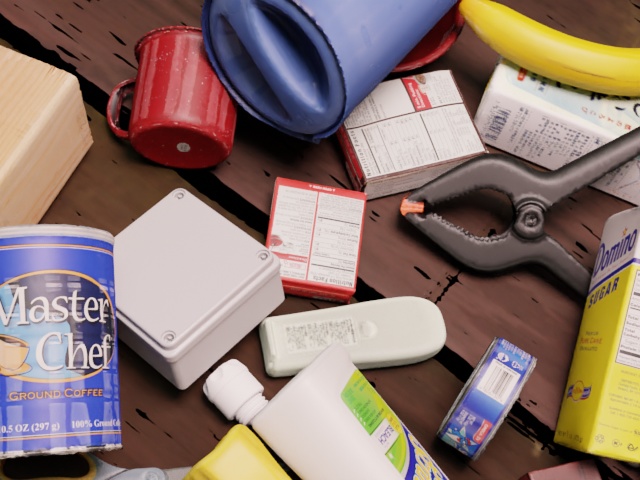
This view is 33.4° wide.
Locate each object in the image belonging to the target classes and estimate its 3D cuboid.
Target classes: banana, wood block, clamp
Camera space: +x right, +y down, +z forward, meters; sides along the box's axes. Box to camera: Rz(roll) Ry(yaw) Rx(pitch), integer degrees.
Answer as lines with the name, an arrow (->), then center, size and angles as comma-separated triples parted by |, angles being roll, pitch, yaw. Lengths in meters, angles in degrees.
banana -> 0.206, -0.150, 0.848 | 0.197, 0.037, 0.069 | 10, 45, -4
wood block -> -0.260, -0.034, 0.770 | 0.091, 0.090, 0.206 | 23, 62, 10
clamp -> 0.168, -0.007, 0.836 | 0.210, 0.036, 0.164 | -1, 95, 5

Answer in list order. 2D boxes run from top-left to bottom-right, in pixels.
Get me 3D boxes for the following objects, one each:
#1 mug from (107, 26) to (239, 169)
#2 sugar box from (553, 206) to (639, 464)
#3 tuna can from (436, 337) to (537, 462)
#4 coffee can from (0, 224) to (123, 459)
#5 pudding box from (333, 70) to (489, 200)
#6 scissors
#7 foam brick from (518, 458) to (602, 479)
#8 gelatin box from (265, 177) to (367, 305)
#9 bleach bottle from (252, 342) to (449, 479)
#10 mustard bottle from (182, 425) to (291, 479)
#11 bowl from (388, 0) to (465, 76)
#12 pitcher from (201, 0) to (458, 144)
mug -> -0.116, -0.107, 0.841 | 0.117, 0.093, 0.081 | -3, 66, 19
sugar box -> 0.215, 0.067, 0.760 | 0.048, 0.093, 0.176 | 13, 83, -2
tuna can -> 0.118, 0.112, 0.758 | 0.034, 0.086, 0.086 | 31, 63, 9
coffee can -> -0.181, 0.068, 0.688 | 0.102, 0.103, 0.140 | -3, 80, -10
pudding box -> 0.070, -0.088, 0.880 | 0.113, 0.039, 0.090 | -14, 67, -13
scissors -> -0.125, 0.183, 0.725 | 0.201, 0.016, 0.096 | 10, 64, -3
foam brick -> 0.172, 0.199, 0.741 | 0.053, 0.051, 0.078 | -9, 65, -14
gelatin box -> -0.005, 0.001, 0.828 | 0.073, 0.030, 0.089 | 10, 65, -4
bleach bottle -> 0.066, 0.186, 0.715 | 0.068, 0.102, 0.251 | -44, 86, 16
mustard bottle -> -0.005, 0.205, 0.683 | 0.191, 0.096, 0.058 | 45, 67, 5
bowl -> 0.042, -0.197, 0.922 | 0.162, 0.055, 0.162 | 3, 63, -7
pitcher -> 0.033, -0.202, 0.806 | 0.145, 0.149, 0.242 | 45, 59, -2
